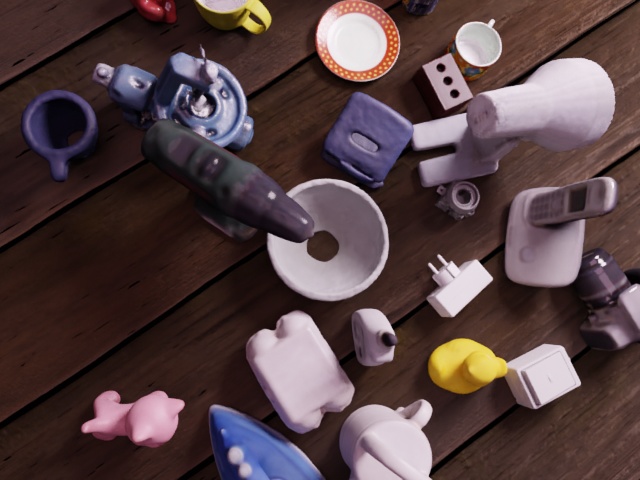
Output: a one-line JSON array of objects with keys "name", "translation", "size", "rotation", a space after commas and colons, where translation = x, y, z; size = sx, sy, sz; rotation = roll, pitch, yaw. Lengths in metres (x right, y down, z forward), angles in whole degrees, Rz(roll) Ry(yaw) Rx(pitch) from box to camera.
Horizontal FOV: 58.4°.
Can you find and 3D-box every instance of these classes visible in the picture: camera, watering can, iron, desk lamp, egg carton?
[{"name": "camera", "translation": [0.437, 0.073, 0.830], "size": [0.143, 0.100, 0.137], "rotation": [-31, 87, -10]}, {"name": "watering can", "translation": [0.084, 0.279, 0.713], "size": [0.101, 0.194, 0.173], "rotation": [18, 81, -4]}, {"name": "iron", "translation": [-0.061, 0.320, 0.717], "size": [0.119, 0.141, 0.258], "rotation": [-40, 89, -10]}, {"name": "desk lamp", "translation": [0.252, -0.154, 0.779], "size": [0.203, 0.213, 0.118], "rotation": [-14, 84, -8]}, {"name": "egg carton", "translation": [-0.029, 0.179, 0.775], "size": [0.107, 0.069, 0.150], "rotation": [-33, 88, -10]}]

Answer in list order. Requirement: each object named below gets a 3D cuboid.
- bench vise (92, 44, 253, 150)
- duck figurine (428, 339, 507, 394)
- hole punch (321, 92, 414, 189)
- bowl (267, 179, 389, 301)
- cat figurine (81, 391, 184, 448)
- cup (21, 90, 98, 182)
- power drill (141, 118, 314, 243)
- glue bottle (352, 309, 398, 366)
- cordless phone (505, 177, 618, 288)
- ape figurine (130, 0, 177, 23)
[{"name": "bench vise", "translation": [-0.189, -0.178, 0.725], "size": [0.207, 0.219, 0.121], "rotation": [-1, 83, -7]}, {"name": "duck figurine", "translation": [0.208, 0.178, 0.796], "size": [0.104, 0.086, 0.077], "rotation": [-1, 83, -7]}, {"name": "hole punch", "translation": [0.067, -0.139, 0.817], "size": [0.108, 0.091, 0.101], "rotation": [31, 80, -2]}, {"name": "bowl", "translation": [0.007, 0.003, 0.800], "size": [0.167, 0.074, 0.167], "rotation": [1, 83, -7]}, {"name": "cat figurine", "translation": [-0.232, 0.228, 0.720], "size": [0.128, 0.117, 0.067], "rotation": [-2, 83, -7]}, {"name": "cup", "translation": [-0.335, -0.128, 0.764], "size": [0.092, 0.095, 0.118], "rotation": [-1, 83, -7]}, {"name": "power drill", "translation": [-0.112, -0.058, 0.725], "size": [0.229, 0.208, 0.076], "rotation": [33, 80, -2]}, {"name": "glue bottle", "translation": [0.075, 0.128, 0.742], "size": [0.037, 0.173, 0.078], "rotation": [-5, 83, -7]}, {"name": "cordless phone", "translation": [0.333, -0.010, 0.785], "size": [0.094, 0.185, 0.148], "rotation": [7, 82, -6]}, {"name": "ape figurine", "translation": [-0.236, -0.359, 0.807], "size": [0.076, 0.092, 0.078], "rotation": [27, 80, -3]}]
